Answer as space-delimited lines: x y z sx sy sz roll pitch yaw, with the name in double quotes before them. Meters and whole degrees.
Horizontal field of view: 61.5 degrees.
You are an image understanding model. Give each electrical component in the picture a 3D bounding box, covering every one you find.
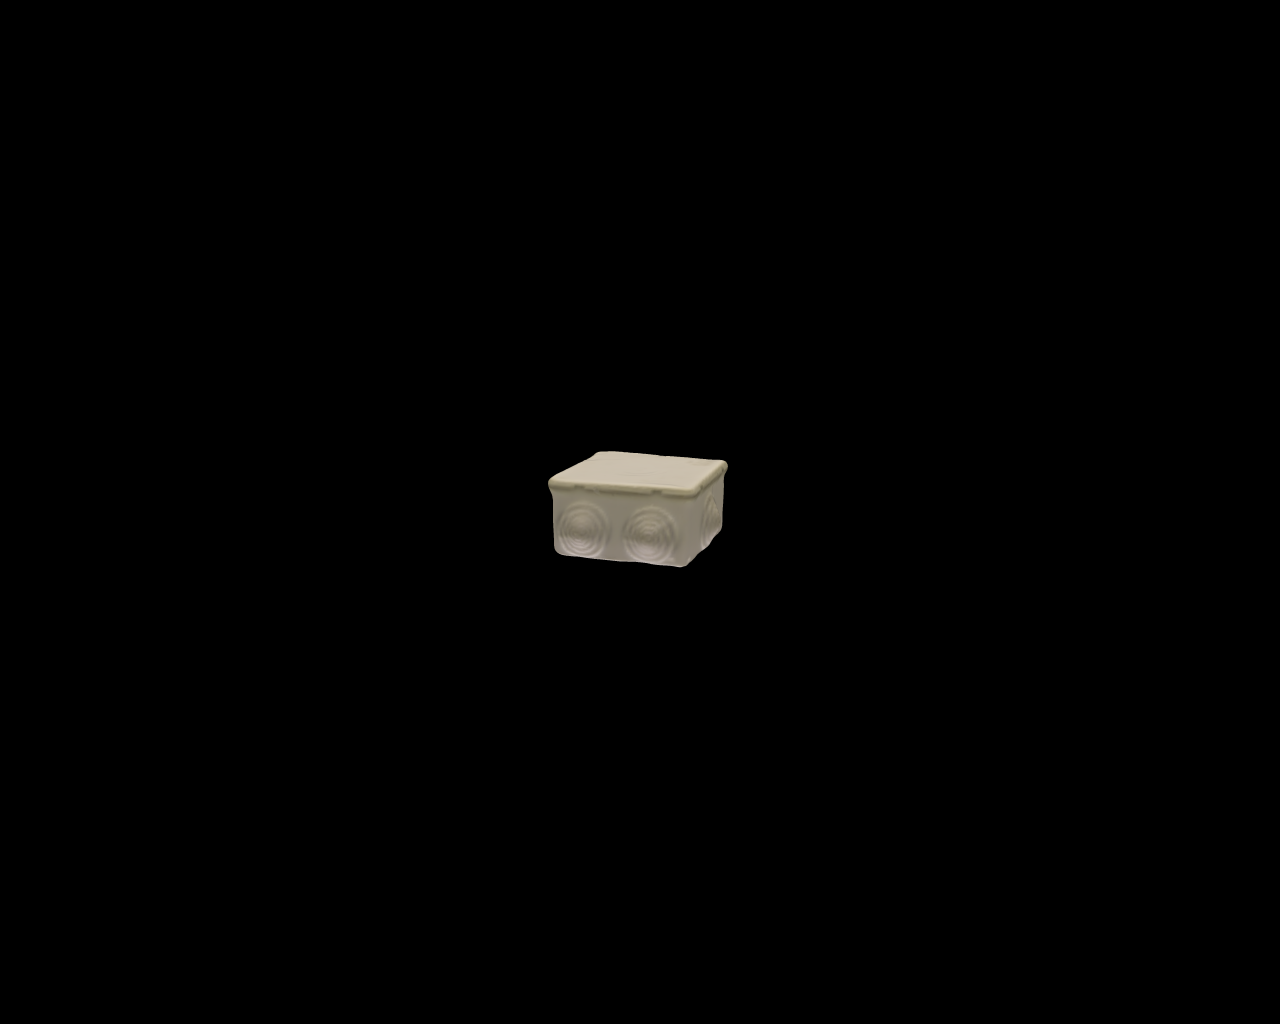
"electrical component" 0.001 -0.003 0.650 0.100 0.048 0.100 5 16 18
